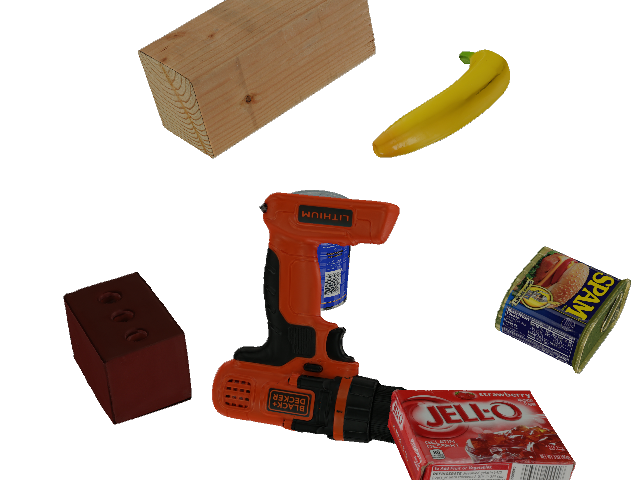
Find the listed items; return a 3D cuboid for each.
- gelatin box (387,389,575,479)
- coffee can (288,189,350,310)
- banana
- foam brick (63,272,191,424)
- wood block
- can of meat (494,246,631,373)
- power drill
[{"bbox_3d":[0.090,0.116,0.612,0.089,0.030,0.073,3,24,-12],"label":"gelatin box"},{"bbox_3d":[-0.008,0.013,1.487,0.103,0.140,0.103,3,25,-2],"label":"coffee can"},{"bbox_3d":[0.117,-0.121,0.919,0.070,0.037,0.197,-14,21,40],"label":"banana"},{"bbox_3d":[-0.121,0.066,0.665,0.052,0.051,0.078,-18,37,-25],"label":"foam brick"},{"bbox_3d":[-0.056,-0.180,1.019,0.205,0.091,0.090,-36,46,-23],"label":"wood block"},{"bbox_3d":[0.217,0.059,0.956,0.084,0.057,0.101,26,45,25],"label":"can of meat"},{"bbox_3d":[0.014,0.061,0.829,0.184,0.187,0.057,7,-1,10],"label":"power drill"}]
